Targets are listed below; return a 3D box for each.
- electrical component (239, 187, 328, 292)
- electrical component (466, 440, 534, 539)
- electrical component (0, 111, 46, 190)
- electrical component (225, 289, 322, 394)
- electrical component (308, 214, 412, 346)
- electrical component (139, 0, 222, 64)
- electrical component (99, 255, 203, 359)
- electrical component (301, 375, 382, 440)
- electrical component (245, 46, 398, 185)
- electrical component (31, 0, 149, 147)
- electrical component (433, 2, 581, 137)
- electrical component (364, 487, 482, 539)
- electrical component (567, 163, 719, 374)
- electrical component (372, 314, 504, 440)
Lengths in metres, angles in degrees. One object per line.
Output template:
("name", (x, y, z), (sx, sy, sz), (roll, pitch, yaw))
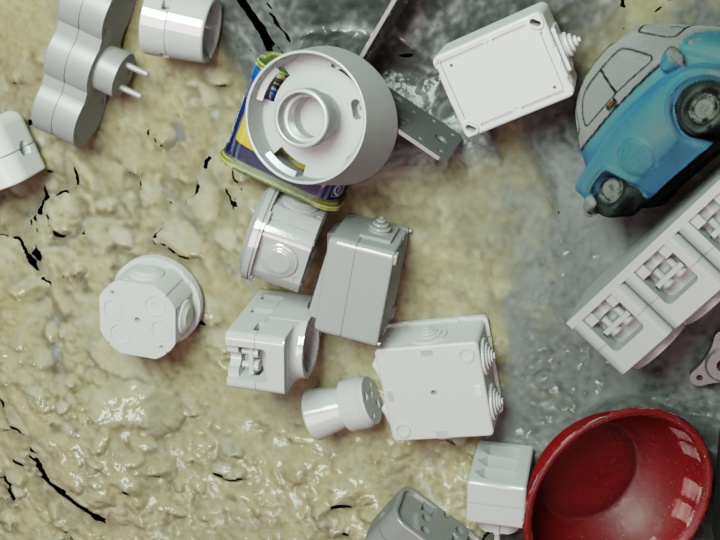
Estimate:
("electrical component", (-0.059, -0.025, 0.833), (0.051, 0.080, 0.080), (19, 116, 0))
("electrical component", (0.115, 0.191, 0.885), (0.047, 0.065, 0.076), (4, 113, 13))
("electrical component", (-0.317, -0.093, 0.885), (0.095, 0.053, 0.059), (-15, 107, 20))
("electrical component", (-0.066, 0.057, 0.862), (0.056, 0.089, 0.050), (6, 113, 12))
("electrical component", (0.000, 0.000, 0.837), (0.061, 0.061, 0.096), (14, 115, 8))
("electrical component", (-0.132, -0.183, 0.800), (0.047, 0.055, 0.055), (13, 115, 5))
("electrical component", (-0.177, 0.032, 0.902), (0.080, 0.051, 0.080), (5, 113, 12))
("electrical component", (-0.015, 0.115, 0.899), (0.055, 0.045, 0.045), (-16, 107, 20))
("electrical component", (-0.028, -0.105, 0.745), (0.099, 0.064, 0.099), (4, 101, 21))
("electrical component", (-0.198, -0.157, 0.828), (0.074, 0.052, 0.138), (25, 116, 3))
("electrical component", (0.109, -0.143, 0.750), (0.096, 0.061, 0.061), (-20, 106, 21))
("electrical component", (0.054, 0.242, 0.929), (0.095, 0.053, 0.059), (37, 116, -2))
("electrical component", (0.227, -0.002, 0.759), (0.062, 0.089, 0.150), (44, 116, 4))
("electrical component", (0.063, 0.088, 0.865), (0.100, 0.048, 0.099), (-6, 110, 17))
